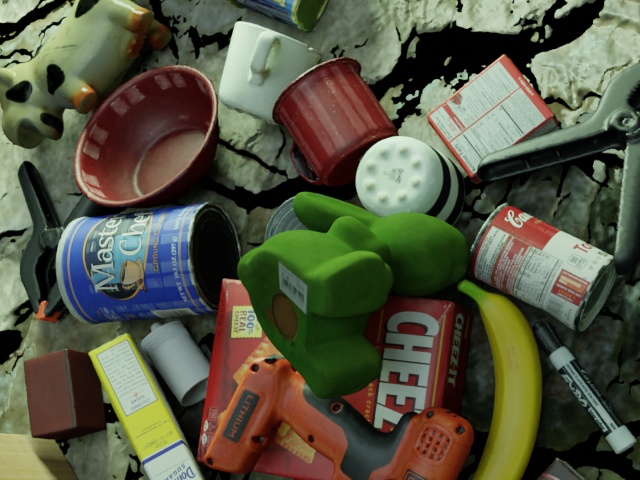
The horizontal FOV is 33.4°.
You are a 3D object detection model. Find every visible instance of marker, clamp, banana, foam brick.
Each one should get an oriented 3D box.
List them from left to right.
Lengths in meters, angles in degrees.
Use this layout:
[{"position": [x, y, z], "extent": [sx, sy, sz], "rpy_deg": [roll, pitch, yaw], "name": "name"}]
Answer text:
[{"position": [-0.244, 0.150, 1.024], "extent": [0.051, 0.053, 0.078], "rpy_deg": [-18, 71, 19], "name": "foam brick"}, {"position": [-0.253, -0.005, 1.071], "extent": [0.120, 0.039, 0.171], "rpy_deg": [-9, 78, 27], "name": "clamp"}, {"position": [0.146, 0.129, 0.859], "extent": [0.069, 0.037, 0.198], "rpy_deg": [-2, 85, -4], "name": "banana"}, {"position": [0.209, 0.116, 0.854], "extent": [0.020, 0.020, 0.121], "rpy_deg": [-38, 66, 11], "name": "marker"}, {"position": [0.238, -0.085, 0.857], "extent": [0.165, 0.036, 0.210], "rpy_deg": [33, 77, 37], "name": "clamp"}]

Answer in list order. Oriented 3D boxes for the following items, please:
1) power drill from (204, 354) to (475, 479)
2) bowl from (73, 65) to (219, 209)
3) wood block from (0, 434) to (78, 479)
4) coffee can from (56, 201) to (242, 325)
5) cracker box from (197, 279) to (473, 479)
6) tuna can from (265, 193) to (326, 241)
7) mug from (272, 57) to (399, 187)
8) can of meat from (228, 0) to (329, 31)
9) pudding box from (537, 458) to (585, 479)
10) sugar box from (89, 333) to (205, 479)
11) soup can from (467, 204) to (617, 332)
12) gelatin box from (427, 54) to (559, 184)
[{"position": [0.006, 0.187, 0.830], "extent": [0.188, 0.057, 0.184], "rpy_deg": [26, 90, 20], "name": "power drill"}, {"position": [-0.155, -0.088, 1.022], "extent": [0.162, 0.055, 0.162], "rpy_deg": [-15, 53, 21], "name": "bowl"}, {"position": [-0.310, 0.233, 0.949], "extent": [0.091, 0.205, 0.090], "rpy_deg": [-41, 67, 9], "name": "wood block"}, {"position": [-0.156, 0.023, 0.986], "extent": [0.140, 0.102, 0.103], "rpy_deg": [-6, 76, 22], "name": "coffee can"}, {"position": [0.010, 0.125, 0.909], "extent": [0.214, 0.072, 0.164], "rpy_deg": [5, 81, 23], "name": "cracker box"}, {"position": [-0.006, 0.001, 0.964], "extent": [0.086, 0.033, 0.086], "rpy_deg": [-5, 76, 22], "name": "tuna can"}, {"position": [0.011, -0.095, 0.956], "extent": [0.117, 0.093, 0.081], "rpy_deg": [-48, 66, 41], "name": "mug"}, {"position": [-0.031, -0.259, 1.020], "extent": [0.084, 0.057, 0.102], "rpy_deg": [26, 90, 24], "name": "can of meat"}, {"position": [0.197, 0.239, 0.821], "extent": [0.114, 0.039, 0.090], "rpy_deg": [43, 96, 25], "name": "pudding box"}, {"position": [-0.144, 0.178, 0.948], "extent": [0.048, 0.093, 0.176], "rpy_deg": [-26, 66, -9], "name": "sugar box"}, {"position": [0.179, 0.022, 0.860], "extent": [0.102, 0.068, 0.068], "rpy_deg": [29, 91, 25], "name": "soup can"}, {"position": [0.148, -0.103, 0.923], "extent": [0.089, 0.030, 0.073], "rpy_deg": [-38, 68, 11], "name": "gelatin box"}]
